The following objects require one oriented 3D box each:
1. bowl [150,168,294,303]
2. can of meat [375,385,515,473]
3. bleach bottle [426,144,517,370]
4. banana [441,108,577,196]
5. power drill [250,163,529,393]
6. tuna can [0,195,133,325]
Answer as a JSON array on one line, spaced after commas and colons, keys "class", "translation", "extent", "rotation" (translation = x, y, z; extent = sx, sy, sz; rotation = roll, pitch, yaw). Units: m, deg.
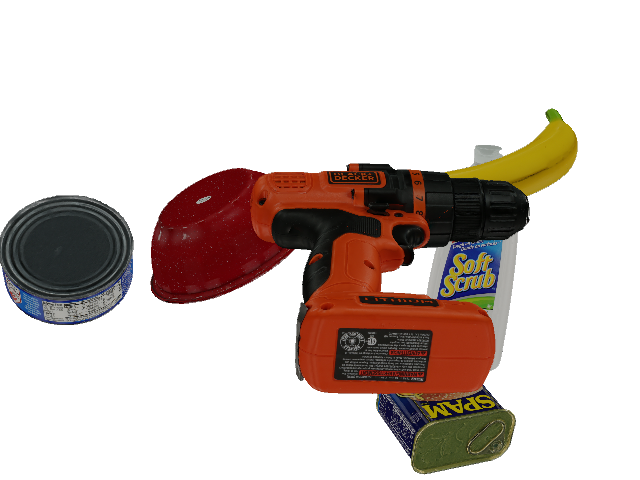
[{"class": "bowl", "translation": [-0.088, -0.015, 0.927], "extent": [0.162, 0.055, 0.162], "rotation": [-22, 26, 11]}, {"class": "can of meat", "translation": [0.111, 0.158, 0.973], "extent": [0.102, 0.057, 0.084], "rotation": [-6, 31, -22]}, {"class": "bleach bottle", "translation": [0.169, 0.017, 1.205], "extent": [0.103, 0.251, 0.068], "rotation": [8, 16, 15]}, {"class": "banana", "translation": [0.140, -0.053, 0.851], "extent": [0.197, 0.037, 0.070], "rotation": [-24, 28, -26]}, {"class": "power drill", "translation": [0.051, 0.015, 0.643], "extent": [0.184, 0.057, 0.187], "rotation": [-1, 30, -3]}, {"class": "tuna can", "translation": [-0.166, 0.013, 0.703], "extent": [0.086, 0.086, 0.034], "rotation": [0, -38, -8]}]
